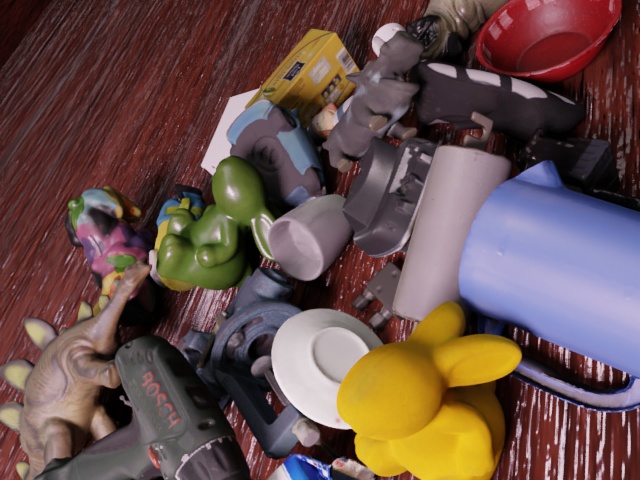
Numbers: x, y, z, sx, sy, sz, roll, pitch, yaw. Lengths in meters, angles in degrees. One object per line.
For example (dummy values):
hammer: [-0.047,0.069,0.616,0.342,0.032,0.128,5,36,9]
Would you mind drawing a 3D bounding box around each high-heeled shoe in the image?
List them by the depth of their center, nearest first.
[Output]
high-heeled shoe: [0.203,-0.179,0.660,0.145,0.086,0.249,-9,34,-3]

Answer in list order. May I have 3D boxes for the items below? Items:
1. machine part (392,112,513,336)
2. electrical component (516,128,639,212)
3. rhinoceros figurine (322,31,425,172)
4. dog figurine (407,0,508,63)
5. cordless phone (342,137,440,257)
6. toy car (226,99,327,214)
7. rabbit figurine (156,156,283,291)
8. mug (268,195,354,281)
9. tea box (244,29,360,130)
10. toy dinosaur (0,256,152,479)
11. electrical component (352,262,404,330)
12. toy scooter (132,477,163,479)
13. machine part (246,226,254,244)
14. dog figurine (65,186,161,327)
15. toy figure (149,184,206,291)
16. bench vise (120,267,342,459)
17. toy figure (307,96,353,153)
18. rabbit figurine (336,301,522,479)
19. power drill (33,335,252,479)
machine part: [0.128,-0.001,0.521,0.079,0.079,0.243,16,91,43]
electrical component: [0.256,-0.059,0.513,0.119,0.074,0.048,26,77,49]
rhinoceros figurine: [0.071,-0.168,0.681,0.190,0.073,0.112,-57,41,40]
dog figurine: [0.216,-0.319,0.736,0.173,0.121,0.190,3,75,42]
cordless phone: [0.132,-0.044,0.608,0.184,0.088,0.146,11,66,30]
toy car: [-0.045,-0.119,0.759,0.109,0.161,0.103,-35,2,33]
rabbit figurine: [-0.116,-0.019,0.697,0.170,0.159,0.121,-62,7,22]
mug: [-0.001,-0.002,0.661,0.081,0.109,0.107,35,46,19]
tea box: [-0.023,-0.230,0.837,0.169,0.098,0.068,-50,44,-7]
toy dinosaur: [-0.332,0.222,0.696,0.199,0.105,0.471,32,99,31]
electrical component: [0.082,0.055,0.598,0.094,0.021,0.063,-44,42,2]
toy scooter: [-0.181,0.312,0.571,0.184,0.075,0.135,14,70,38]
machine part: [-0.127,-0.041,0.818,0.084,0.039,0.139,-38,45,15]
dog figurine: [-0.314,0.033,0.812,0.108,0.191,0.219,-33,29,5]
toy figure: [-0.209,-0.007,0.825,0.089,0.082,0.180,-18,47,25]
bench vise: [-0.079,0.152,0.582,0.223,0.128,0.241,-50,39,-1]
toy figure: [0.039,-0.176,0.779,0.155,0.057,0.064,-15,35,31]
rabbit figurine: [0.088,0.132,0.428,0.162,0.173,0.122,-51,40,1]
power drill: [-0.169,0.222,0.504,0.207,0.086,0.232,-44,59,16]
